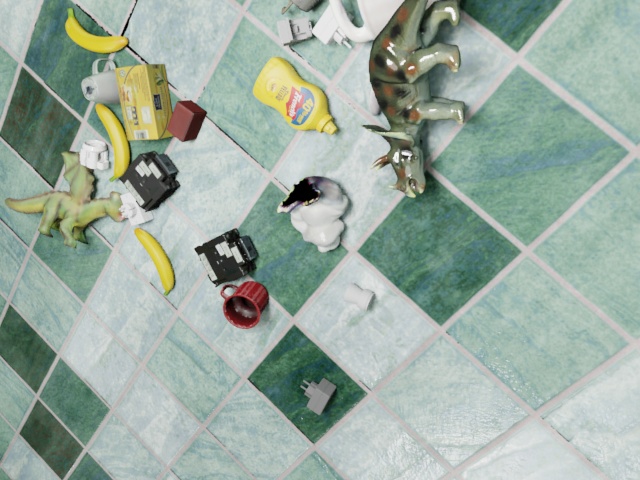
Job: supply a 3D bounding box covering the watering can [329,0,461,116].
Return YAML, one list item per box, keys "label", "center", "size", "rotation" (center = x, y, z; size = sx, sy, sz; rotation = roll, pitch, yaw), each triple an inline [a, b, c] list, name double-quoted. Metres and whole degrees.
- label: "watering can"
  center: [0.137, -0.400, 0.907]
  size: [0.223, 0.106, 0.341]
  rotation: [-8, 121, 21]

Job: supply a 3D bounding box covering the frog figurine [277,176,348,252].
- label: "frog figurine"
  center: [0.003, -0.055, 1.091]
  size: [0.136, 0.126, 0.157]
  rotation: [-29, 130, 22]

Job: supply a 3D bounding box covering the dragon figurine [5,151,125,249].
- label: "dragon figurine"
  center: [-0.684, -0.124, 1.394]
  size: [0.412, 0.122, 0.241]
  rotation: [25, 97, 14]
